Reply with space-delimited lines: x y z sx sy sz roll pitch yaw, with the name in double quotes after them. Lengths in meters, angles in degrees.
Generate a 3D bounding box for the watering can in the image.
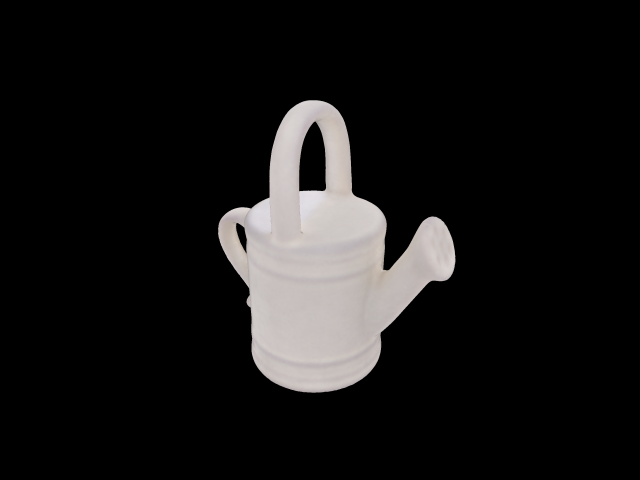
0.005 0.001 0.402 0.172 0.194 0.101 3 27 6 "watering can"
